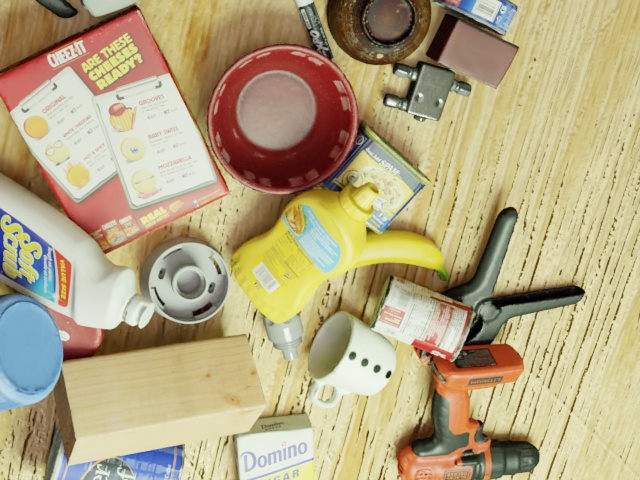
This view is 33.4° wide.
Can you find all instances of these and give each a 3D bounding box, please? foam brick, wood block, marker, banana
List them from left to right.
[{"bbox_3d":[-0.176,0.172,1.161,0.205,0.090,0.091,-7,153,-22],"label":"wood block"},{"bbox_3d":[0.000,-0.210,1.143,0.020,0.020,0.121,-23,111,-3],"label":"marker"},{"bbox_3d":[0.059,0.022,1.223,0.197,0.037,0.070,-1,109,-10],"label":"banana"},{"bbox_3d":[0.164,-0.205,1.158,0.078,0.053,0.051,21,103,-15],"label":"foam brick"}]

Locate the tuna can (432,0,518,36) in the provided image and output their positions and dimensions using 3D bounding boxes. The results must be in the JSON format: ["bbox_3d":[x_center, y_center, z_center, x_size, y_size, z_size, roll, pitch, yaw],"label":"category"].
[{"bbox_3d":[0.164,-0.248,1.125,0.086,0.086,0.034,22,102,-17],"label":"tuna can"}]

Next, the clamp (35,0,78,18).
[{"bbox_3d":[-0.313,-0.279,1.053,0.171,0.039,0.120,-4,105,-11],"label":"clamp"}]

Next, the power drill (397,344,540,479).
[{"bbox_3d":[0.192,0.216,1.288,0.184,0.057,0.188,-3,119,-15],"label":"power drill"}]

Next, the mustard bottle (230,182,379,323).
[{"bbox_3d":[-0.007,0.001,1.150,0.192,0.058,0.096,-41,80,30],"label":"mustard bottle"}]

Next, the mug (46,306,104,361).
[{"bbox_3d":[-0.275,0.075,1.154,0.093,0.081,0.117,-1,109,-11],"label":"mug"}]

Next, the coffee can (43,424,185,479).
[{"bbox_3d":[-0.235,0.261,1.213,0.140,0.103,0.103,16,105,-15],"label":"coffee can"}]

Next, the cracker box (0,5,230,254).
[{"bbox_3d":[-0.213,-0.111,1.110,0.164,0.072,0.213,-26,110,-2],"label":"cracker box"}]

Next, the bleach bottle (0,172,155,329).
[{"bbox_3d":[-0.276,0.011,1.082,0.251,0.068,0.103,28,108,12],"label":"bleach bottle"}]

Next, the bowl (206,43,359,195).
[{"bbox_3d":[-0.043,-0.133,1.142,0.162,0.055,0.162,-3,109,-10],"label":"bowl"}]

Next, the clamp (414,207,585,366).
[{"bbox_3d":[0.192,0.067,1.260,0.210,0.036,0.164,-35,117,5],"label":"clamp"}]

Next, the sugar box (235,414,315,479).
[{"bbox_3d":[-0.053,0.302,1.292,0.093,0.048,0.176,-6,110,-8],"label":"sugar box"}]

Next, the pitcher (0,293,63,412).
[{"bbox_3d":[-0.375,0.126,1.076,0.243,0.149,0.145,-12,121,27],"label":"pitcher"}]

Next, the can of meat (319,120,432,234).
[{"bbox_3d":[0.058,-0.068,1.182,0.102,0.057,0.084,39,100,-19],"label":"can of meat"}]

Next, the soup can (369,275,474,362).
[{"bbox_3d":[0.115,0.088,1.209,0.102,0.068,0.068,21,104,-1],"label":"soup can"}]
